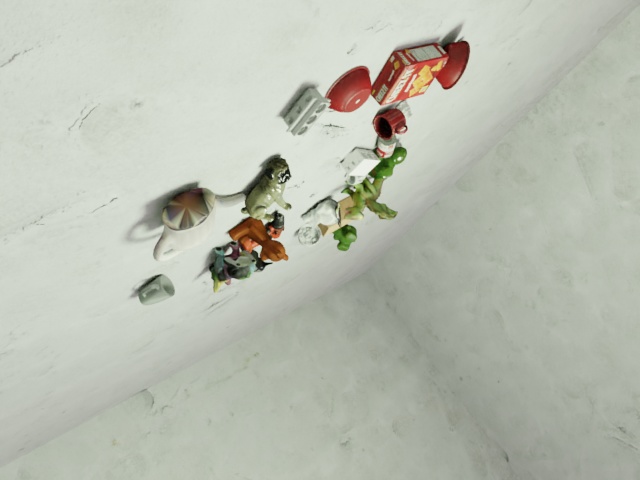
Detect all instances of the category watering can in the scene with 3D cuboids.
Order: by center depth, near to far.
[{"bbox_3d":[-0.334,-0.074,1.457,0.353,0.104,0.220,-44,170,-28],"label":"watering can"}]

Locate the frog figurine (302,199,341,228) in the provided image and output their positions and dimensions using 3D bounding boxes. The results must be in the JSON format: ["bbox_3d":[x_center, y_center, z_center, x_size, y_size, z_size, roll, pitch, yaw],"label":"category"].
[{"bbox_3d":[0.007,-0.110,2.188,0.159,0.124,0.135,-2,161,10],"label":"frog figurine"}]

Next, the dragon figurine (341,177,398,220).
[{"bbox_3d":[0.232,-0.171,2.213,0.414,0.246,0.119,-21,153,-41],"label":"dragon figurine"}]
